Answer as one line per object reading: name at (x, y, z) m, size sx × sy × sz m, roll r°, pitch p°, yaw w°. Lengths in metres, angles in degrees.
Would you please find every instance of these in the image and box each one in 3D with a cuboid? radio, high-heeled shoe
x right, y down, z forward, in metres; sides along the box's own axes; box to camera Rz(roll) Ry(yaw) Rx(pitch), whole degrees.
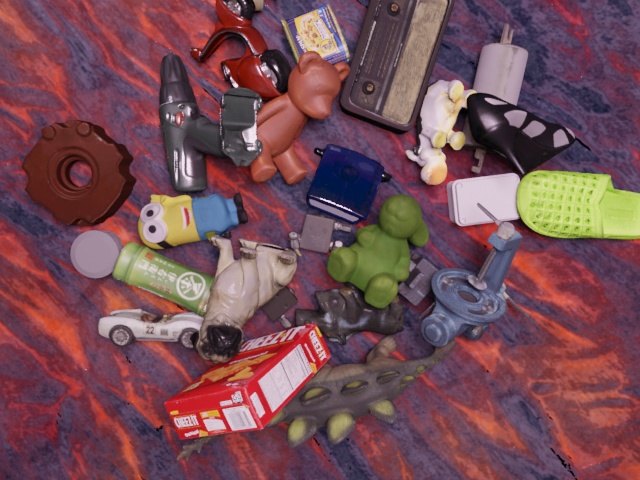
radio at (0.120, -0.301, 0.883) m, size 0.131 × 0.073 × 0.229 m, roll 17°, pitch 94°, yaw -1°
high-heeled shoe at (0.317, -0.183, 0.853) m, size 0.086 × 0.249 × 0.145 m, roll -36°, pitch 85°, yaw 43°

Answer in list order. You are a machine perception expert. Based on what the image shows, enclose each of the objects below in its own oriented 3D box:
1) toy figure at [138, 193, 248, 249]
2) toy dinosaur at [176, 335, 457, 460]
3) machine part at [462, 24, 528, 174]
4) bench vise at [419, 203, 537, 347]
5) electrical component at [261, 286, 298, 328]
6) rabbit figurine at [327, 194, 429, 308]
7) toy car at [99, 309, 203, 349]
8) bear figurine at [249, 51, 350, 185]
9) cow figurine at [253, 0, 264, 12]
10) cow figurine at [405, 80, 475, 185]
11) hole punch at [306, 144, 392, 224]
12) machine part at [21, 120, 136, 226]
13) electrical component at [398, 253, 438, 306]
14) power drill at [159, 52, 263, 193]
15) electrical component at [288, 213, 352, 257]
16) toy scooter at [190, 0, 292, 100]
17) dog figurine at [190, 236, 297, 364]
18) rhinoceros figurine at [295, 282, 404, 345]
toy figure at (-0.213, -0.030, 0.901) m, size 0.180 × 0.089 × 0.082 m, roll -11°, pitch 54°, yaw -8°
toy dinosaur at (0.007, 0.253, 0.873) m, size 0.472 × 0.198 × 0.105 m, roll -20°, pitch 92°, yaw -1°
machine part at (0.288, -0.231, 0.892) m, size 0.079 × 0.079 × 0.243 m, roll 10°, pitch 95°, yaw -2°
bench vise at (0.259, 0.069, 0.847) m, size 0.223 × 0.129 × 0.240 m, roll -11°, pitch 132°, yaw -34°
electrical component at (-0.071, 0.108, 0.945) m, size 0.063 × 0.021 × 0.094 m, roll -38°, pitch 94°, yaw 2°
rabbit figurine at (0.119, 0.003, 0.864) m, size 0.121 × 0.159 × 0.170 m, roll 39°, pitch 122°, yaw 20°
toy car at (-0.272, 0.149, 0.919) m, size 0.202 × 0.073 × 0.056 m, roll 2°, pitch 96°, yaw -1°
bear figurine at (-0.031, -0.190, 0.846) m, size 0.196 × 0.120 × 0.132 m, roll -32°, pitch 73°, yaw 31°
cow figurine at (-0.084, -0.467, 0.861) m, size 0.127 × 0.085 × 0.194 m, roll 14°, pitch 97°, yaw -8°
cow figurine at (0.189, -0.179, 0.893) m, size 0.068 × 0.098 × 0.167 m, roll 10°, pitch 104°, yaw -34°
hole punch at (0.042, -0.094, 0.897) m, size 0.142 × 0.092 × 0.115 m, roll 21°, pitch 91°, yaw 1°
machine part at (-0.405, -0.111, 0.903) m, size 0.179 × 0.056 × 0.179 m, roll 0°, pitch 97°, yaw -1°
electrical component at (0.164, 0.066, 0.897) m, size 0.048 × 0.119 × 0.075 m, roll 39°, pitch 91°, yaw -6°
power drill at (-0.184, -0.190, 0.842) m, size 0.208 × 0.086 × 0.231 m, roll 5°, pitch 99°, yaw 38°
electrical component at (-0.003, -0.004, 0.924) m, size 0.102 × 0.045 × 0.078 m, roll 18°, pitch 96°, yaw -2°
toy scooter at (-0.136, -0.299, 0.879) m, size 0.135 × 0.075 × 0.183 m, roll -24°, pitch 108°, yaw 22°
dog figurine at (-0.117, 0.100, 0.877) m, size 0.172 × 0.121 × 0.190 m, roll 7°, pitch 98°, yaw -38°
rhinoceros figurine at (0.051, 0.126, 0.929) m, size 0.190 × 0.073 × 0.112 m, roll 1°, pitch 106°, yaw -3°
